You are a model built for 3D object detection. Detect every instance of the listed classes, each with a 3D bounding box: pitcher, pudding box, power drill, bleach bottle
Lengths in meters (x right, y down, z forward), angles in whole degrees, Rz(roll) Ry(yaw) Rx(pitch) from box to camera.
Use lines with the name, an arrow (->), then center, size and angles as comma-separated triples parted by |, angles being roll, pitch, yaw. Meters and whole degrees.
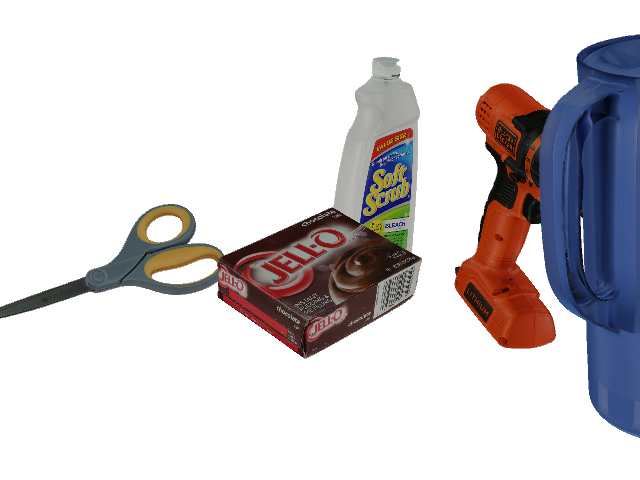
pitcher -> 0.213, 0.001, 0.651 | 0.149, 0.243, 0.144 | 2, 22, 16
pudding box -> -0.001, 0.026, 0.732 | 0.113, 0.039, 0.090 | -24, 42, -39
power drill -> 0.168, -0.010, 0.843 | 0.057, 0.188, 0.184 | -3, 31, -18
bleach bottle -> 0.060, -0.080, 1.209 | 0.102, 0.251, 0.068 | -7, 21, -24

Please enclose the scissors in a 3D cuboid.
scissors -> -0.180, 0.016, 0.892 | 0.201, 0.096, 0.016 | -5, -33, -14
